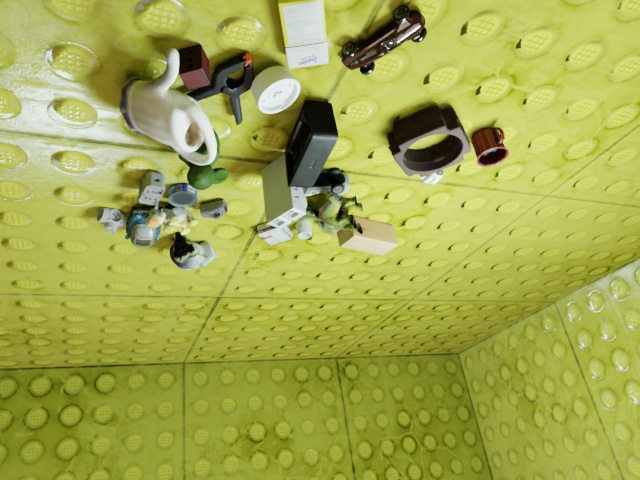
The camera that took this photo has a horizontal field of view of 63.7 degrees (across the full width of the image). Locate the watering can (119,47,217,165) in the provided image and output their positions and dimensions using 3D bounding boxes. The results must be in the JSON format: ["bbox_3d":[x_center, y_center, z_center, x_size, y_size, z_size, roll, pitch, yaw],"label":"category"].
[{"bbox_3d":[-0.332,-0.292,1.107,0.225,0.106,0.340,23,152,18],"label":"watering can"}]

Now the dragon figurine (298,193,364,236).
[{"bbox_3d":[0.005,-0.083,1.651,0.242,0.124,0.406,-3,165,20],"label":"dragon figurine"}]

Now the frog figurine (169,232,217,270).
[{"bbox_3d":[-0.440,0.051,1.794,0.138,0.124,0.157,17,170,22],"label":"frog figurine"}]
